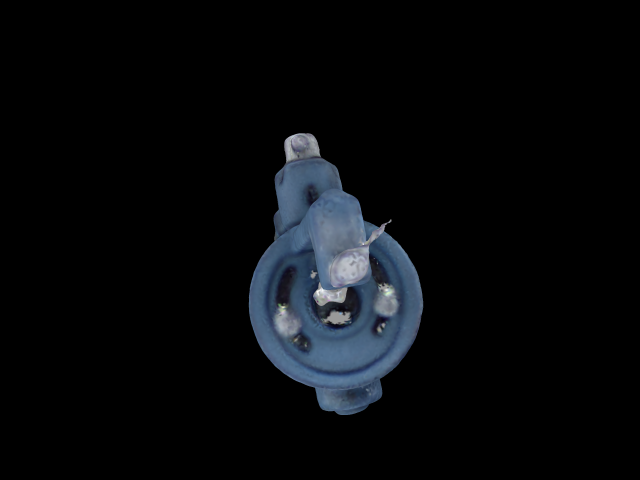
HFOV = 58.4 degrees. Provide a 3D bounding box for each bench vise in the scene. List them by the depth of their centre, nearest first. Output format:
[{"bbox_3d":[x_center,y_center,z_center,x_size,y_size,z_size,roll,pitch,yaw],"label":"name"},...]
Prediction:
[{"bbox_3d":[-0.007,0.007,0.398,0.121,0.220,0.207,-27,69,-11],"label":"bench vise"}]
